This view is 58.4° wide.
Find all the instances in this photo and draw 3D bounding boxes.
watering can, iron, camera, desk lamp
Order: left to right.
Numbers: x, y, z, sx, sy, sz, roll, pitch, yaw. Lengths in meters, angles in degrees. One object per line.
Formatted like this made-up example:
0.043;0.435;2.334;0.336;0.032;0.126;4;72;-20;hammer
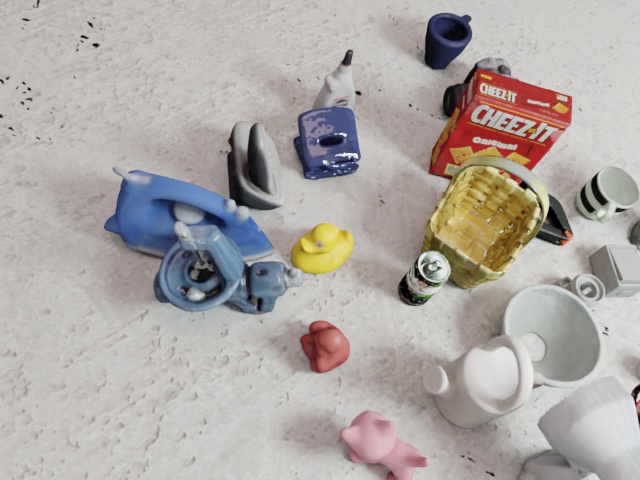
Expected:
-0.188;-0.043;0.862;0.258;0.141;0.118;13;61;-4;iron
0.311;-0.288;1.111;0.137;0.101;0.143;-3;64;-12;camera
0.229;0.197;0.792;0.173;0.194;0.101;-20;68;-20;watering can
0.360;0.302;0.753;0.118;0.213;0.203;-15;67;-18;desk lamp

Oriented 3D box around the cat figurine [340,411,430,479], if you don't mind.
0.087;0.274;0.767;0.127;0.117;0.067;28;61;4;cat figurine

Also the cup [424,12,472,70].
0.256;-0.402;1.162;0.091;0.095;0.118;42;63;11;cup

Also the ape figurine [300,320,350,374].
0.011;0.152;0.830;0.076;0.092;0.078;16;61;-2;ape figurine

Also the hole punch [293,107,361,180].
0.016;-0.168;0.996;0.109;0.091;0.101;-11;66;-16;hole punch

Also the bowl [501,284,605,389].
0.353;0.159;0.904;0.167;0.074;0.167;5;62;-9;bowl

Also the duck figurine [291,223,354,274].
0.008;0.003;0.909;0.105;0.086;0.077;-17;68;-19;duck figurine

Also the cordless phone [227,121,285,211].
-0.098;-0.144;0.907;0.094;0.185;0.147;-7;65;-14;cordless phone

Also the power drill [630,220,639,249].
0.645;-0.041;0.989;0.229;0.208;0.076;38;63;9;power drill

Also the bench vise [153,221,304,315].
-0.129;0.027;0.793;0.208;0.219;0.121;-13;66;-17;bench vise

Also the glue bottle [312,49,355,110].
0.033;-0.268;1.004;0.078;0.173;0.037;-23;69;-21;glue bottle
